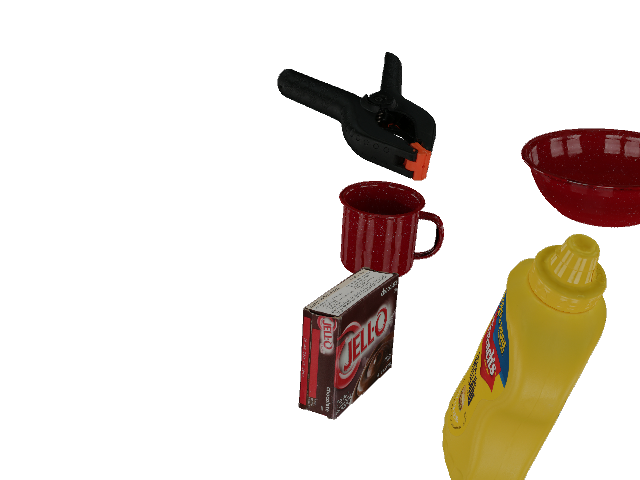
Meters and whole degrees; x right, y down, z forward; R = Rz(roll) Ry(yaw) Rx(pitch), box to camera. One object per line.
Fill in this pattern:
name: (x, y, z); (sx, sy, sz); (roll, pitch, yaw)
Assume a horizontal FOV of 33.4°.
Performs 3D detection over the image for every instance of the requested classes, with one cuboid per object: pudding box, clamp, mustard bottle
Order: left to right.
pudding box: (0.024, 0.081, 0.876); (0.039, 0.090, 0.113); (13, 23, 23)
clamp: (0.037, -0.109, 0.915); (0.120, 0.039, 0.171); (-12, 40, -12)
mustard bottle: (0.123, 0.068, 0.631); (0.058, 0.192, 0.096); (15, 45, 1)

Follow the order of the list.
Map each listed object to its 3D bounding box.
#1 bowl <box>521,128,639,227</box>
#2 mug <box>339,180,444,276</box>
bowl: (0.268, -0.055, 0.999); (0.162, 0.055, 0.162); (-1, 25, 0)
mug: (0.076, -0.009, 1.169); (0.117, 0.081, 0.093); (5, 27, 4)
